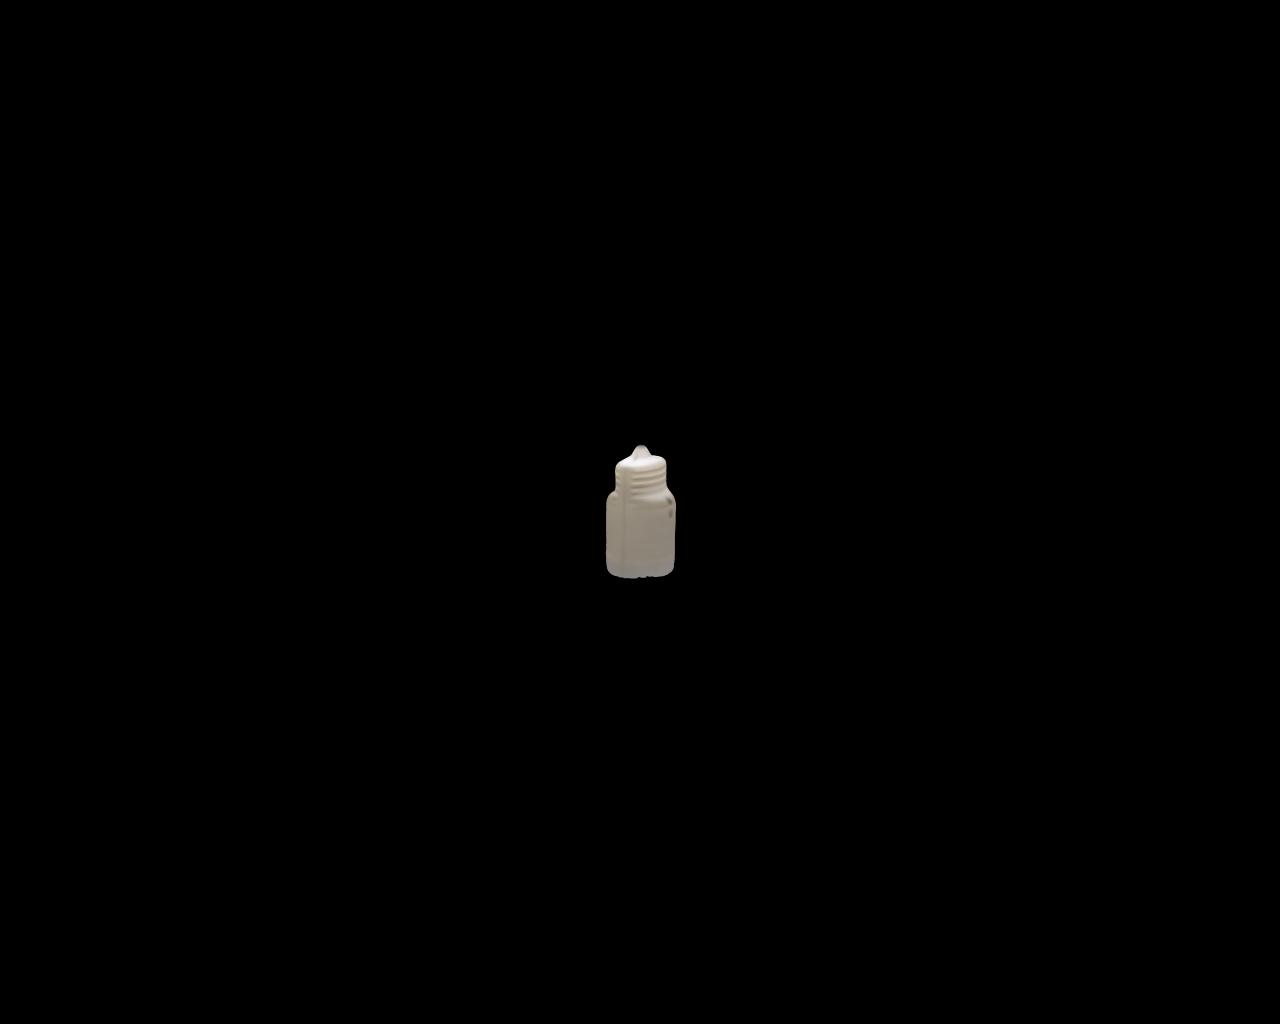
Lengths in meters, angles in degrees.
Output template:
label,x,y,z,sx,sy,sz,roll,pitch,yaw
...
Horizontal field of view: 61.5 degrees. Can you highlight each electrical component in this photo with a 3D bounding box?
label,x,y,z,sx,sy,sz,roll,pitch,yaw
electrical component,0.001,-0.003,0.650,0.043,0.080,0.043,0,14,0
